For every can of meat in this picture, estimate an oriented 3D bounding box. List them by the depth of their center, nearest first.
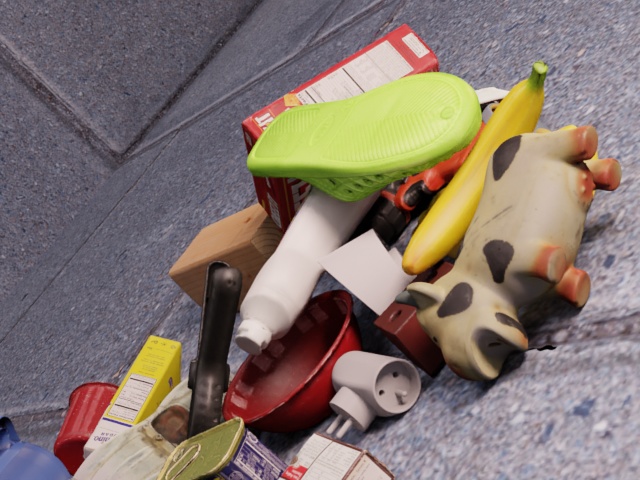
[{"bbox_3d":[-0.073,0.202,0.879,0.102,0.084,0.057,-30,23,39],"label":"can of meat"}]

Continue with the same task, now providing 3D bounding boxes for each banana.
[{"bbox_3d":[0.128,-0.056,0.870,0.198,0.037,0.069,-59,-27,8],"label":"banana"}]

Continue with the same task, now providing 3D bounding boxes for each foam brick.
[{"bbox_3d":[0.092,0.062,0.875,0.078,0.051,0.053,-47,17,-6],"label":"foam brick"}]

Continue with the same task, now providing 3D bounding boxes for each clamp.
[{"bbox_3d":[-0.097,0.115,0.941,0.165,0.036,0.210,143,134,-80],"label":"clamp"}]

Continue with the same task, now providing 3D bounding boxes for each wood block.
[{"bbox_3d":[-0.088,0.022,1.315,0.207,0.090,0.090,-21,29,53],"label":"wood block"}]

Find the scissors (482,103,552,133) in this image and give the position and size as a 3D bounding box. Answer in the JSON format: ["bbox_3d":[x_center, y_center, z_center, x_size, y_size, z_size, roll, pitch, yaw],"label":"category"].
[{"bbox_3d":[0.214,-0.108,1.019,0.201,0.096,0.016,-17,-39,-59],"label":"scissors"}]

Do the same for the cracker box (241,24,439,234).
[{"bbox_3d":[0.029,-0.114,1.166,0.213,0.072,0.164,-33,-26,-13],"label":"cracker box"}]

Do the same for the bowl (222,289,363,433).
[{"bbox_3d":[-0.014,0.122,0.975,0.162,0.055,0.162,-40,18,15],"label":"bowl"}]

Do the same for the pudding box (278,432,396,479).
[{"bbox_3d":[-0.007,0.204,0.803,0.113,0.039,0.090,-52,20,-16],"label":"pudding box"}]

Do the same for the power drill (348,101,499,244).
[{"bbox_3d":[0.114,-0.056,1.085,0.188,0.057,0.184,-20,29,53],"label":"power drill"}]

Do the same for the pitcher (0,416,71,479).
[{"bbox_3d":[-0.347,0.294,1.099,0.145,0.149,0.243,-50,3,4],"label":"pitcher"}]

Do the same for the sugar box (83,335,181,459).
[{"bbox_3d":[-0.203,0.198,1.180,0.176,0.048,0.093,-70,-12,-49],"label":"sugar box"}]

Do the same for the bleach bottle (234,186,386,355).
[{"bbox_3d":[-0.007,0.001,1.015,0.250,0.068,0.103,-58,-1,-33],"label":"bleach bottle"}]

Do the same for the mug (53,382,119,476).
[{"bbox_3d":[-0.264,0.236,1.253,0.081,0.093,0.117,-78,5,-52],"label":"mug"}]

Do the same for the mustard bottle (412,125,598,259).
[{"bbox_3d":[0.151,-0.029,0.939,0.192,0.058,0.096,-25,33,49],"label":"mustard bottle"}]
